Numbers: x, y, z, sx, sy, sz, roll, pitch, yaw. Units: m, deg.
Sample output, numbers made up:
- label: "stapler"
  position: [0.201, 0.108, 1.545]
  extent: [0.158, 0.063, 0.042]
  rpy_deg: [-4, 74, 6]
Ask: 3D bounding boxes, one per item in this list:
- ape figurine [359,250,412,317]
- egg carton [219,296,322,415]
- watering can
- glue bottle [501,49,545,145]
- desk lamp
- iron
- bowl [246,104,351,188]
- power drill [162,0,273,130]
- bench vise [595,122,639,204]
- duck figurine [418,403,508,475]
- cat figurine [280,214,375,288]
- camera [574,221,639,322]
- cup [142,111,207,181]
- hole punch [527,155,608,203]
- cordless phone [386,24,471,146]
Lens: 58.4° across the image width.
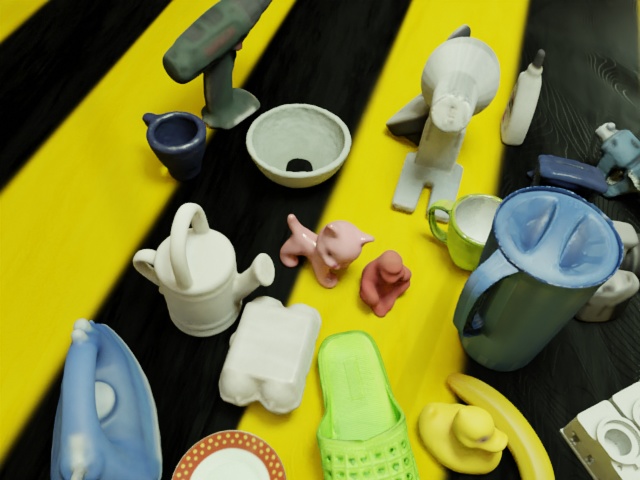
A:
- label: "ape figurine"
  position: [0.090, 0.049, 0.782]
  extent: [0.078, 0.092, 0.076]
  rpy_deg: [-11, 54, -10]
- label: "egg carton"
  position: [-0.061, 0.142, 0.719]
  extent: [0.107, 0.069, 0.150]
  rpy_deg: [11, 53, 5]
- label: "watering can"
  position: [-0.147, 0.032, 0.719]
  extent: [0.173, 0.194, 0.100]
  rpy_deg: [-9, 54, -9]
- label: "glue bottle"
  position: [0.346, -0.246, 0.966]
  extent: [0.037, 0.173, 0.078]
  rpy_deg: [6, 53, 2]
- label: "desk lamp"
  position: [0.196, -0.173, 0.878]
  extent: [0.117, 0.214, 0.203]
  rpy_deg: [15, 54, 9]
- label: "iron"
  position: [-0.254, 0.176, 0.638]
  extent: [0.119, 0.141, 0.258]
  rpy_deg: [-12, 54, -11]
- label: "bowl"
  position: [-0.034, -0.140, 0.929]
  extent: [0.167, 0.075, 0.167]
  rpy_deg: [1, 53, -2]
- label: "power drill"
  position: [-0.155, -0.301, 0.961]
  extent: [0.075, 0.208, 0.230]
  rpy_deg: [34, 59, 21]
- label: "bench vise"
  position: [0.512, -0.121, 0.851]
  extent: [0.207, 0.220, 0.122]
  rpy_deg: [27, 57, 17]
- label: "duck figurine"
  position: [0.167, 0.219, 0.662]
  extent: [0.104, 0.086, 0.078]
  rpy_deg: [27, 57, 17]
- label: "cat figurine"
  position: [0.007, 0.003, 0.797]
  extent: [0.127, 0.118, 0.067]
  rpy_deg: [26, 56, 16]
- label: "camera"
  position: [0.420, 0.031, 0.806]
  extent: [0.137, 0.101, 0.143]
  rpy_deg: [2, 53, -1]
- label: "cup"
  position: [-0.232, -0.147, 0.912]
  extent: [0.117, 0.095, 0.092]
  rpy_deg: [30, 57, 19]
- label: "hole punch"
  position: [0.390, -0.097, 0.907]
  extent: [0.108, 0.091, 0.101]
  rpy_deg: [16, 54, 10]
- label: "cordless phone"
  position: [0.189, -0.262, 0.963]
  extent: [0.094, 0.185, 0.148]
  rpy_deg: [33, 58, 21]
